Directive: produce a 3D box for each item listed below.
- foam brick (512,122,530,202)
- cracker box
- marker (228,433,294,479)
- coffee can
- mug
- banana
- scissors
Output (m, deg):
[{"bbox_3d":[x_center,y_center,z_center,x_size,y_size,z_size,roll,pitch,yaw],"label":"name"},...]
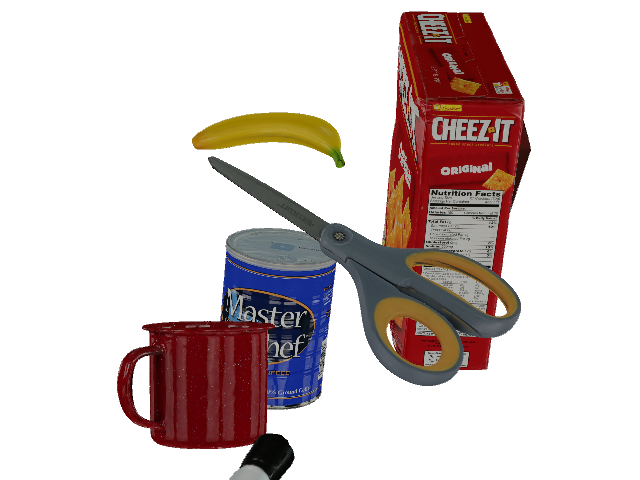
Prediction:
[{"bbox_3d":[0.150,-0.069,0.955,0.053,0.078,0.051,5,41,-4],"label":"foam brick"},{"bbox_3d":[0.088,-0.038,0.778,0.072,0.214,0.164,0,31,-3],"label":"cracker box"},{"bbox_3d":[-0.039,0.111,0.414,0.020,0.020,0.121,0,22,22],"label":"marker"},{"bbox_3d":[-0.042,0.070,0.983,0.103,0.140,0.103,6,17,-2],"label":"coffee can"},{"bbox_3d":[-0.087,0.099,0.739,0.117,0.081,0.093,1,-2,-42],"label":"mug"},{"bbox_3d":[-0.057,-0.129,1.301,0.198,0.037,0.069,7,39,17],"label":"banana"},{"bbox_3d":[0.010,0.017,0.589,0.202,0.096,0.016,21,-40,10],"label":"scissors"}]
